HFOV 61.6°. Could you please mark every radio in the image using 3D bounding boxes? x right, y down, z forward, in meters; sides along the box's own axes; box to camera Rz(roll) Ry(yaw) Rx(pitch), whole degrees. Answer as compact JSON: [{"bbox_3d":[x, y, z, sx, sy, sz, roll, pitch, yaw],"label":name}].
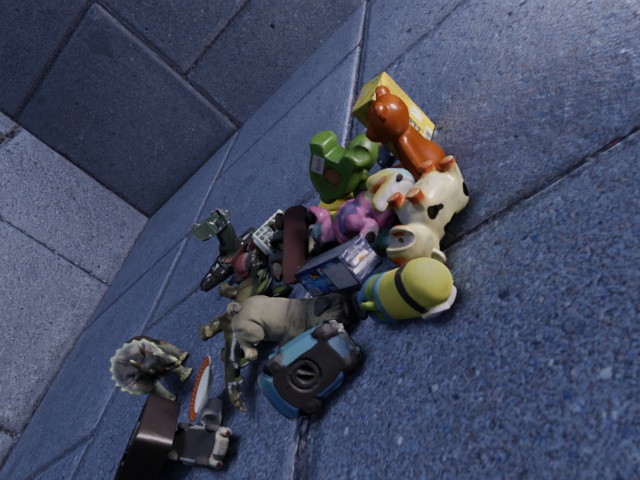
[{"bbox_3d":[-0.352,0.428,1.069,0.229,0.073,0.131,-61,16,22],"label":"radio"}]

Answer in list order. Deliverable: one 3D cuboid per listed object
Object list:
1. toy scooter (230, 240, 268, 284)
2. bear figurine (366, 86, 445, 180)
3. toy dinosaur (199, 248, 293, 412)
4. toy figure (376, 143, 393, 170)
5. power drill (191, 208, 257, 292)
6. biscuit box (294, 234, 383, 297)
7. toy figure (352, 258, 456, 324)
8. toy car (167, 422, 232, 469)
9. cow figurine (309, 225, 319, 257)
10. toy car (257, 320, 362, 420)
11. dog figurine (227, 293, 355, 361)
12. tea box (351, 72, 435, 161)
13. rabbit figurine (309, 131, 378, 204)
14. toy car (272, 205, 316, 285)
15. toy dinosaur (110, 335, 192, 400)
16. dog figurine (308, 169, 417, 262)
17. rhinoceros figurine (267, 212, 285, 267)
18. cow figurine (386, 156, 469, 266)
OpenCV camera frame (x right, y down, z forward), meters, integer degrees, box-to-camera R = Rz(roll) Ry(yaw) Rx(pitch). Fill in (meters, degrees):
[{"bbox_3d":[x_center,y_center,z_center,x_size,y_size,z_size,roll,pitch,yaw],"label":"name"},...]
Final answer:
[{"bbox_3d":[-0.193,0.061,1.423,0.135,0.075,0.184,-39,21,25],"label":"toy scooter"},{"bbox_3d":[0.140,-0.178,1.005,0.132,0.195,0.120,-38,28,31],"label":"bear figurine"},{"bbox_3d":[-0.159,0.176,1.146,0.198,0.105,0.472,-33,33,29],"label":"toy dinosaur"},{"bbox_3d":[0.149,-0.225,1.248,0.064,0.058,0.154,95,-173,-47],"label":"toy figure"},{"bbox_3d":[-0.271,0.025,1.471,0.232,0.207,0.086,-38,47,-10],"label":"power drill"},{"bbox_3d":[0.026,0.051,0.930,0.063,0.059,0.203,-43,7,-25],"label":"biscuit box"},{"bbox_3d":[0.116,0.079,0.789,0.180,0.089,0.082,-15,47,52],"label":"toy figure"},{"bbox_3d":[-0.225,0.382,1.001,0.202,0.056,0.073,-20,48,48],"label":"toy car"},{"bbox_3d":[-0.004,-0.005,1.174,0.098,0.068,0.167,-29,33,30],"label":"cow figurine"},{"bbox_3d":[-0.016,0.194,0.849,0.161,0.109,0.103,-42,5,-1],"label":"toy car"},{"bbox_3d":[-0.052,0.127,0.936,0.190,0.172,0.121,-43,33,37],"label":"dog figurine"},{"bbox_3d":[0.155,-0.252,1.124,0.068,0.169,0.098,-26,31,46],"label":"tea box"},{"bbox_3d":[0.068,-0.146,1.077,0.121,0.158,0.170,20,38,27],"label":"rabbit figurine"},{"bbox_3d":[-0.049,0.011,1.097,0.089,0.053,0.202,-10,50,9],"label":"toy car"},{"bbox_3d":[-0.439,0.300,1.362,0.131,0.192,0.405,-53,23,-12],"label":"toy dinosaur"},{"bbox_3d":[0.070,-0.048,0.986,0.219,0.108,0.191,20,84,56],"label":"dog figurine"},{"bbox_3d":[-0.073,0.002,1.248,0.073,0.112,0.190,-7,25,18],"label":"rhinoceros figurine"},{"bbox_3d":[0.169,-0.030,0.847,0.195,0.127,0.085,-46,18,-31],"label":"cow figurine"}]
